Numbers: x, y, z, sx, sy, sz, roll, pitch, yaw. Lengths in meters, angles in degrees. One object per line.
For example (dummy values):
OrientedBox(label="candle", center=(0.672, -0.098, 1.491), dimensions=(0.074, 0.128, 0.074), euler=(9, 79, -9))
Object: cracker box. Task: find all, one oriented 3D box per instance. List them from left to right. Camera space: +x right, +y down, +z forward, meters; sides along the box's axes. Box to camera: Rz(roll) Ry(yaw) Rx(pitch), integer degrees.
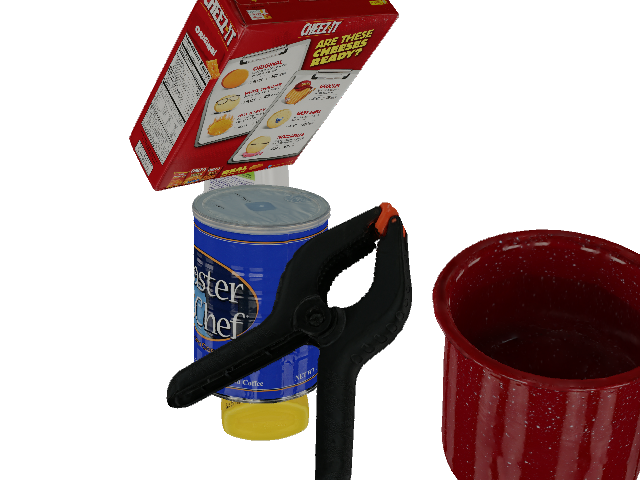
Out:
OrientedBox(label="cracker box", center=(-0.056, -0.142, 0.933), dimensions=(0.163, 0.072, 0.214), euler=(-14, -26, -38))

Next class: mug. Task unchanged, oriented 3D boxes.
OrientedBox(label="mug", center=(0.101, 0.056, 0.416), dimensions=(0.117, 0.081, 0.093), euler=(8, 37, 13))

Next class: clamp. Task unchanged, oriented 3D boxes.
OrientedBox(label="clamp", center=(0.006, 0.060, 0.607), dimensions=(0.120, 0.171, 0.039), euler=(38, -7, 19))

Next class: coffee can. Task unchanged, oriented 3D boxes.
OrientedBox(label="coffee can", center=(-0.046, 0.038, 0.814), dimensions=(0.103, 0.140, 0.103), euler=(2, 19, -1))

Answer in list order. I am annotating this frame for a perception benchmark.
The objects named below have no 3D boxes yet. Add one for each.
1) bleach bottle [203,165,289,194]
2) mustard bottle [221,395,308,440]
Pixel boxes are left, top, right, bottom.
OrientedBox(label="bleach bottle", center=(-0.072, -0.069, 1.115), dimensions=(0.103, 0.251, 0.068), euler=(18, 28, 24))
OrientedBox(label="mustard bottle", center=(-0.071, 0.152, 1.242), dimensions=(0.096, 0.058, 0.191), euler=(-4, 29, -6))
